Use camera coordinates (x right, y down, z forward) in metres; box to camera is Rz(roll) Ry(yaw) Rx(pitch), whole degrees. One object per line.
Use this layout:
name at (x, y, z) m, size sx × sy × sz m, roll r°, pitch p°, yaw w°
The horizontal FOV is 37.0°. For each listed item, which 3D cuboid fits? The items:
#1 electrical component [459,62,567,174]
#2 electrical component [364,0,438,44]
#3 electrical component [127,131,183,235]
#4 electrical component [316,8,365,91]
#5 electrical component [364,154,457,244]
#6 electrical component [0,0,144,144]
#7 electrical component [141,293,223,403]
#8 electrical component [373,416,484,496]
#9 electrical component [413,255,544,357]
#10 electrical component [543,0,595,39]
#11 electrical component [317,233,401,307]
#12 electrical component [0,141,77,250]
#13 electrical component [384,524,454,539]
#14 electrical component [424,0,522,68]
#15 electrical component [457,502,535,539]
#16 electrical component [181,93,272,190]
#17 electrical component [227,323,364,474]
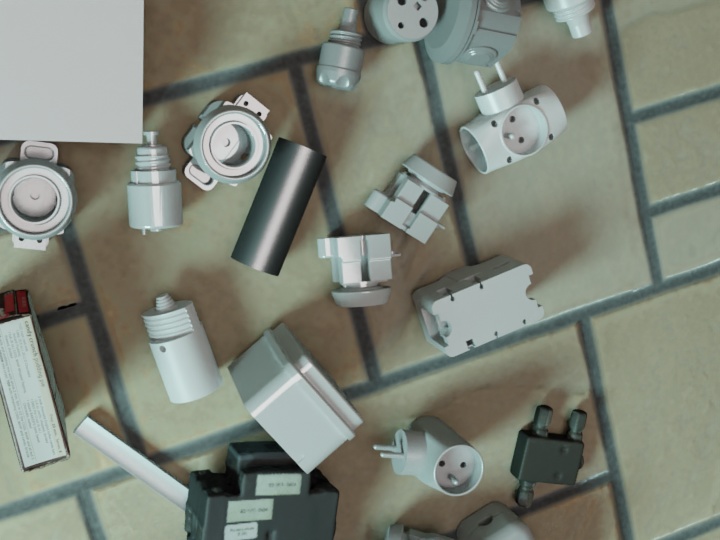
electrical component at (0.118, -0.130, 0.872) m, size 0.077 × 0.044 × 0.079 m, roll -29°, pitch 107°, yaw -10°
electrical component at (0.032, -0.197, 0.829) m, size 0.045 × 0.055 × 0.045 m, roll -3°, pitch 101°, yaw -16°
electrical component at (-0.154, -0.064, 0.805) m, size 0.040 × 0.040 × 0.078 m, roll -4°, pitch 101°, yaw -16°
electrical component at (-0.013, -0.171, 0.832) m, size 0.035 × 0.035 × 0.061 m, roll 10°, pitch 94°, yaw -18°
electrical component at (0.046, -0.059, 0.864) m, size 0.066 × 0.048 × 0.055 m, roll 31°, pitch 98°, yaw -19°
electrical component at (-0.209, -0.185, 0.756) m, size 0.105 × 0.060 × 0.186 m, roll 0°, pitch 100°, yaw -17°
electrical component at (-0.139, 0.057, 0.830) m, size 0.043 × 0.043 × 0.081 m, roll -21°, pitch 105°, yaw -12°
electrical component at (0.051, 0.151, 0.886) m, size 0.079 × 0.077 × 0.043 m, roll 7°, pitch 98°, yaw -18°
electrical component at (0.096, 0.028, 0.888) m, size 0.089 × 0.056 × 0.050 m, roll -22°, pitch 105°, yaw -12°
electrical component at (0.172, -0.220, 0.874) m, size 0.048 × 0.048 × 0.062 m, roll -30°, pitch 114°, yaw -10°
electrical component at (0.000, 0.000, 0.861) m, size 0.066 × 0.048 × 0.055 m, roll -5°, pitch 94°, yaw -16°
electrical component at (-0.234, -0.052, 0.775) m, size 0.058 × 0.057 × 0.078 m, roll 6°, pitch 98°, yaw -18°
electrical component at (0.045, 0.248, 0.906) m, size 0.057 × 0.078 × 0.058 m, roll 17°, pitch 95°, yaw 2°
electrical component at (0.086, -0.197, 0.833) m, size 0.051 × 0.080 × 0.080 m, roll 5°, pitch 98°, yaw -23°
electrical component at (0.132, 0.259, 0.939) m, size 0.054 × 0.059 × 0.095 m, roll -30°, pitch 107°, yaw -10°
electrical component at (-0.099, -0.095, 0.807) m, size 0.058 × 0.057 × 0.078 m, roll 38°, pitch 88°, yaw -19°
electrical component at (-0.051, 0.095, 0.827) m, size 0.057 × 0.113 × 0.078 m, roll -41°, pitch 108°, yaw -3°
